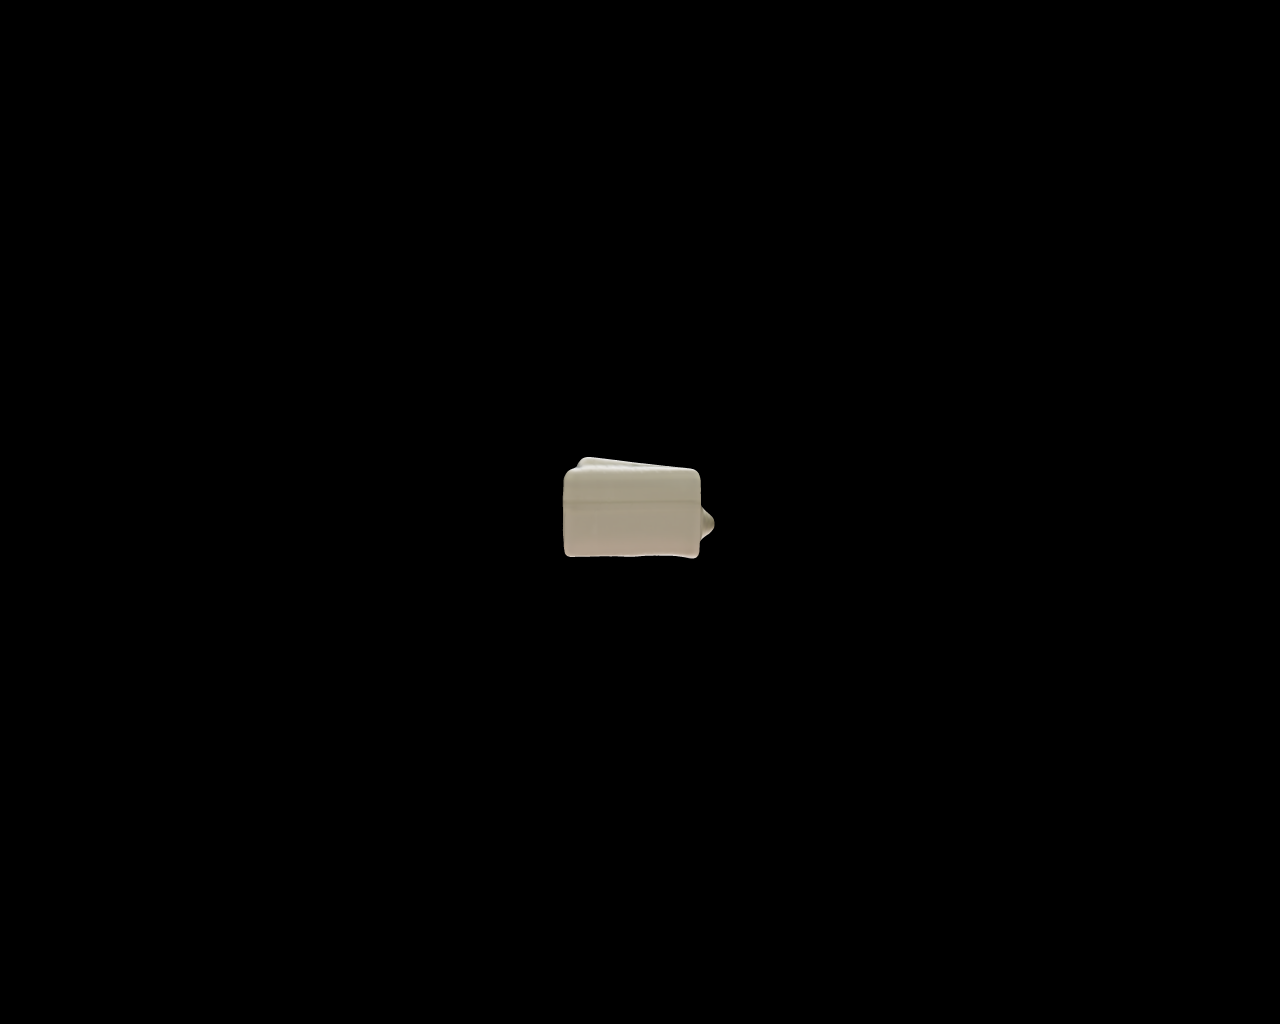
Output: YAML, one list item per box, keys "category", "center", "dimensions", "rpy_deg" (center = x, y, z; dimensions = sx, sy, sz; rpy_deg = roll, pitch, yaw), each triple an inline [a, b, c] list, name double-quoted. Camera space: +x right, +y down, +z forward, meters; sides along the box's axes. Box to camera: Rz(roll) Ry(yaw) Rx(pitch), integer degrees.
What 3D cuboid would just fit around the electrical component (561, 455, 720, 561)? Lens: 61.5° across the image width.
- category: "electrical component"
  center: [0.001, -0.003, 0.650]
  dimensions: [0.096, 0.061, 0.061]
  rpy_deg: [0, 0, -4]
